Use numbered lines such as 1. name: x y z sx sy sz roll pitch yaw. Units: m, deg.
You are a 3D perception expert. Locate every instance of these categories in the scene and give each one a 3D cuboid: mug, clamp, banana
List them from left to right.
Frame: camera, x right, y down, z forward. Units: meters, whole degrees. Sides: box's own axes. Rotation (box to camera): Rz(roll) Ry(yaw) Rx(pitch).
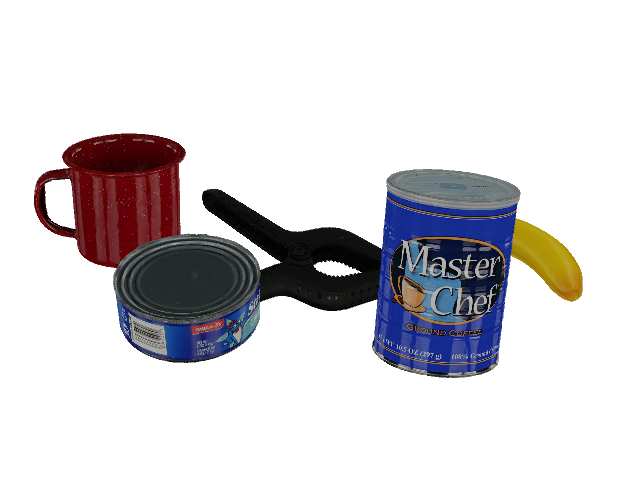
1. mug: -0.162 -0.030 0.829 0.117 0.081 0.093 -4 25 -11
2. clamp: -0.028 0.029 0.994 0.210 0.164 0.036 12 -44 3
3. banana: 0.191 0.010 1.039 0.069 0.037 0.198 -39 37 -22

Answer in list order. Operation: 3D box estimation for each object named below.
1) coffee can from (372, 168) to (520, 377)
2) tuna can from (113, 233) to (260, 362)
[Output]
1. coffee can: 0.097 0.023 0.839 0.103 0.140 0.103 4 16 -1
2. tuna can: -0.078 0.033 0.631 0.086 0.034 0.086 0 34 0
